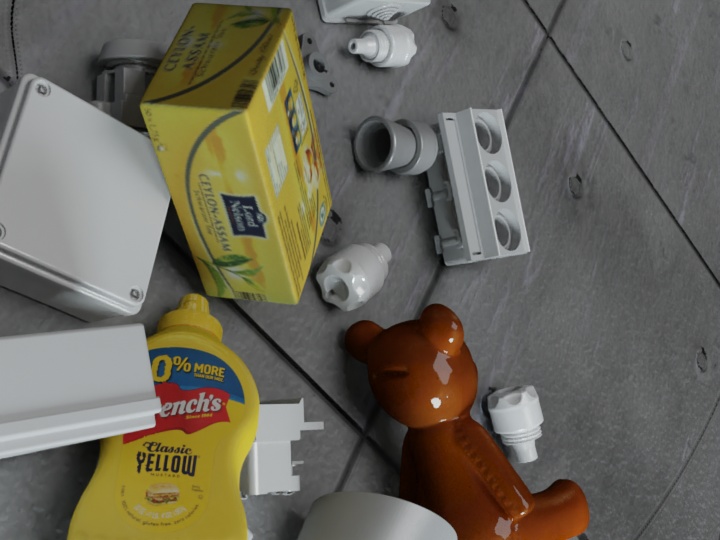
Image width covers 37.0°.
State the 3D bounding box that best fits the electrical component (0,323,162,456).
[{"bbox_3d":[-0.179,0.066,0.554,0.109,0.109,0.056,-4,80,-46],"label":"electrical component"}]

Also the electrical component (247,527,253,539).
[{"bbox_3d":[-0.098,0.193,0.648,0.075,0.047,0.083,53,48,-22],"label":"electrical component"}]

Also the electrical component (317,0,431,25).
[{"bbox_3d":[0.007,-0.249,0.869,0.100,0.048,0.099,-11,88,-47],"label":"electrical component"}]

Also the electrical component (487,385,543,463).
[{"bbox_3d":[0.134,0.130,0.906,0.043,0.043,0.062,-17,93,-47],"label":"electrical component"}]

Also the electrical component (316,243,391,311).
[{"bbox_3d":[0.000,0.000,0.802,0.062,0.043,0.043,-38,107,-45],"label":"electrical component"}]

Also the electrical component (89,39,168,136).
[{"bbox_3d":[-0.143,-0.114,0.684,0.066,0.048,0.055,4,84,-45],"label":"electrical component"}]

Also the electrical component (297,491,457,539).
[{"bbox_3d":[0.007,0.188,0.721,0.099,0.099,0.064,48,56,-27],"label":"electrical component"}]

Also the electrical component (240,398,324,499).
[{"bbox_3d":[-0.067,0.116,0.704,0.081,0.042,0.063,6,77,-44],"label":"electrical component"}]

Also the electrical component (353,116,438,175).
[{"bbox_3d":[0.029,-0.098,0.856,0.055,0.045,0.045,-3,82,-47],"label":"electrical component"}]

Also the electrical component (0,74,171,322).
[{"bbox_3d":[-0.172,-0.039,0.625,0.109,0.056,0.108,29,60,-38],"label":"electrical component"}]

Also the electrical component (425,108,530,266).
[{"bbox_3d":[0.093,-0.068,0.900,0.079,0.063,0.121,-7,85,-47],"label":"electrical component"}]

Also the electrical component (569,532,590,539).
[{"bbox_3d":[0.161,0.274,0.856,0.109,0.056,0.108,0,51,-46],"label":"electrical component"}]

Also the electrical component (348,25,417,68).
[{"bbox_3d":[0.016,-0.181,0.871,0.061,0.035,0.035,-12,88,-44],"label":"electrical component"}]
